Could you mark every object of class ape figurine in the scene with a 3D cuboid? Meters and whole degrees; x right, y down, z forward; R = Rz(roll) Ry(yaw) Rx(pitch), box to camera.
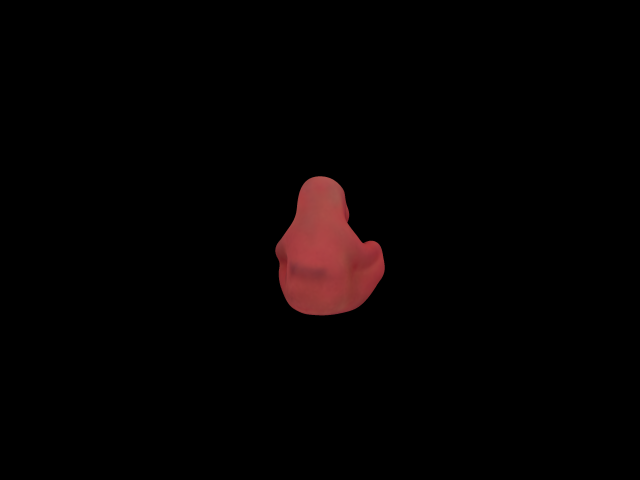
[{"bbox_3d":[0.004,0.001,0.400,0.077,0.092,0.076,6,13,27],"label":"ape figurine"}]
